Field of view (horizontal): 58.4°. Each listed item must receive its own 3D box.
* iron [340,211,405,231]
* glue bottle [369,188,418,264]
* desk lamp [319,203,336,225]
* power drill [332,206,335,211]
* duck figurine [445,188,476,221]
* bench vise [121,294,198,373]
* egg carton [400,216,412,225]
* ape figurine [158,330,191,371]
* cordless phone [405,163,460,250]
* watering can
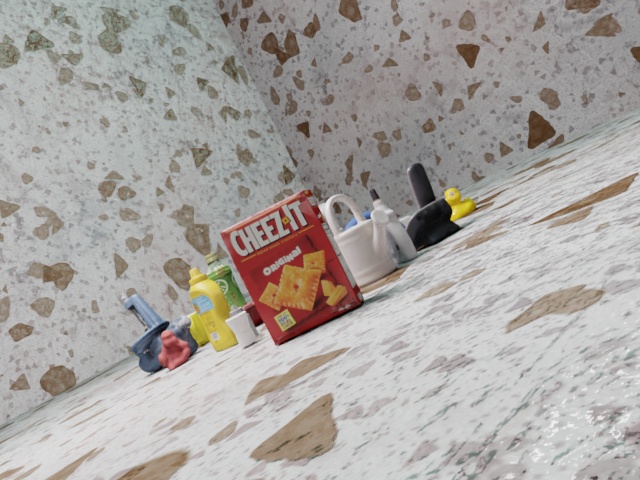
[{"bbox_3d":[0.107,0.004,1.354,0.259,0.141,0.118,-27,1,-42],"label":"iron"},{"bbox_3d":[0.149,-0.033,1.232,0.037,0.173,0.078,-27,1,-20],"label":"glue bottle"},{"bbox_3d":[0.015,0.006,1.663,0.117,0.213,0.204,-26,1,43],"label":"desk lamp"},{"bbox_3d":[-0.005,0.016,1.948,0.229,0.208,0.076,-26,1,27],"label":"power drill"},{"bbox_3d":[0.387,-0.107,1.614,0.105,0.086,0.077,-27,1,-38],"label":"duck figurine"},{"bbox_3d":[-0.423,0.223,1.505,0.207,0.220,0.121,-26,1,10],"label":"bench vise"},{"bbox_3d":[0.219,-0.015,1.648,0.107,0.069,0.151,-26,1,41],"label":"egg carton"},{"bbox_3d":[-0.361,0.264,1.399,0.078,0.092,0.076,-26,1,-3],"label":"ape figurine"},{"bbox_3d":[0.227,-0.080,1.324,0.148,0.185,0.094,-27,1,-45],"label":"cordless phone"},{"bbox_3d":[0.080,-0.009,1.187,0.172,0.194,0.101,-26,1,28],"label":"watering can"}]
